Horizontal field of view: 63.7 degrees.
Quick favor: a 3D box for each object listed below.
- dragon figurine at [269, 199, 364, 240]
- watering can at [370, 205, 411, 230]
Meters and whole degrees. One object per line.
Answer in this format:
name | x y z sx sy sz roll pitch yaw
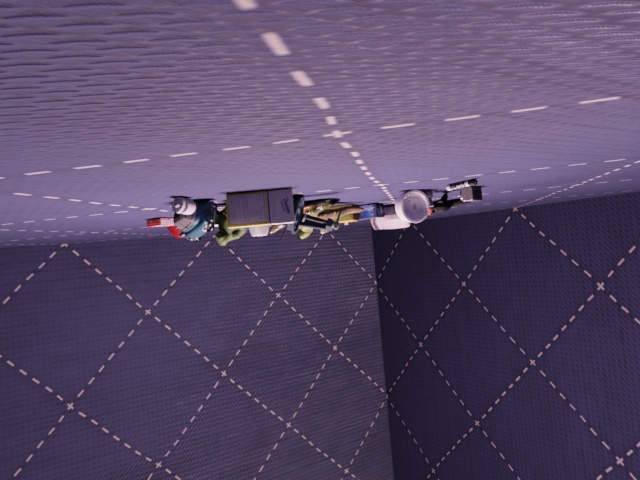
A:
dragon figurine | 0.006 -0.092 1.833 0.412 0.123 0.240 -17 -5 -18
watering can | 0.320 -0.101 2.216 0.224 0.104 0.348 -5 -1 19
